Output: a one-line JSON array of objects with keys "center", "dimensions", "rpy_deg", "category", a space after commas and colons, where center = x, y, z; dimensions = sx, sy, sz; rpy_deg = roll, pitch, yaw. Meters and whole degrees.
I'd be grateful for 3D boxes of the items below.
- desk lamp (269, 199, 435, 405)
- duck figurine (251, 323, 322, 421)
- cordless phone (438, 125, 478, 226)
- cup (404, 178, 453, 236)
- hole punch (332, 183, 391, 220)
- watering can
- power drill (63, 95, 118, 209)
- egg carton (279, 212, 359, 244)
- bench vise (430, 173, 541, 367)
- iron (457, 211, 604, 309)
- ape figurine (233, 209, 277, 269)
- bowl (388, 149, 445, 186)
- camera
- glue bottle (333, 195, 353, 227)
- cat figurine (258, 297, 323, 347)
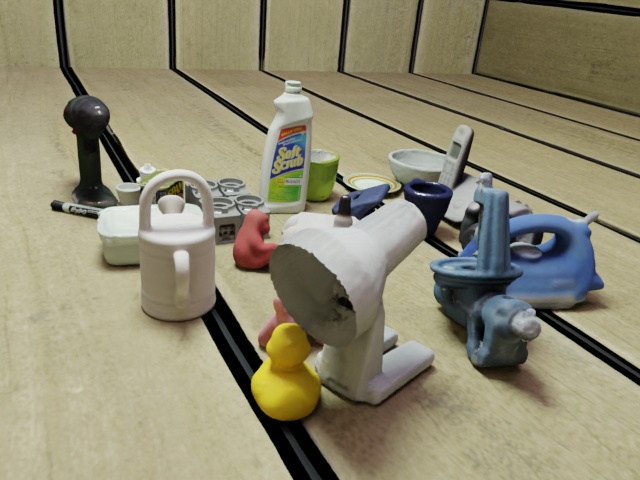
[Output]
[{"center": [0.045, 0.068, 0.632], "dimensions": [0.117, 0.214, 0.204], "rpy_deg": [25, 31, 36], "category": "desk lamp"}, {"center": [-0.035, 0.135, 0.622], "dimensions": [0.077, 0.086, 0.104], "rpy_deg": [2, 25, -9], "category": "duck figurine"}, {"center": [0.292, -0.130, 1.157], "dimensions": [0.094, 0.185, 0.147], "rpy_deg": [-7, 27, -25], "category": "cordless phone"}, {"center": [0.195, -0.062, 1.096], "dimensions": [0.092, 0.095, 0.117], "rpy_deg": [-1, 25, -14], "category": "cup"}, {"center": [0.077, -0.063, 1.077], "dimensions": [0.101, 0.091, 0.109], "rpy_deg": [11, 25, 13], "category": "hole punch"}, {"center": [-0.193, -0.003, 0.761], "dimensions": [0.101, 0.194, 0.172], "rpy_deg": [-15, 31, -38], "category": "watering can"}, {"center": [-0.422, -0.167, 1.058], "dimensions": [0.076, 0.208, 0.228], "rpy_deg": [-10, 29, -31], "category": "power drill"}, {"center": [0.009, 0.003, 0.942], "dimensions": [0.150, 0.069, 0.107], "rpy_deg": [5, 24, -1], "category": "egg carton"}, {"center": [0.228, 0.037, 0.732], "dimensions": [0.122, 0.220, 0.206], "rpy_deg": [-10, 28, -30], "category": "bench vise"}, {"center": [0.309, 0.020, 0.882], "dimensions": [0.258, 0.141, 0.118], "rpy_deg": [0, 25, -12], "category": "iron"}, {"center": [-0.101, -0.004, 0.908], "dimensions": [0.076, 0.092, 0.077], "rpy_deg": [-6, 26, -23], "category": "ape figurine"}, {"center": [0.238, -0.156, 1.337], "dimensions": [0.167, 0.075, 0.167], "rpy_deg": [5, 24, -2], "category": "bowl"}, {"center": [0.304, -0.020, 1.019], "dimensions": [0.137, 0.101, 0.142], "rpy_deg": [-14, 31, -37], "category": "camera"}, {"center": [0.028, 0.021, 0.781], "dimensions": [0.078, 0.173, 0.037], "rpy_deg": [15, 26, 20], "category": "glue bottle"}, {"center": [-0.015, 0.075, 0.720], "dimensions": [0.067, 0.118, 0.128], "rpy_deg": [25, 31, 36], "category": "cat figurine"}]
